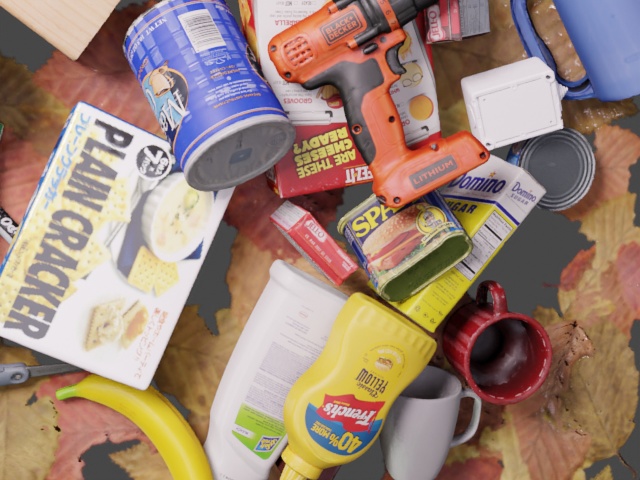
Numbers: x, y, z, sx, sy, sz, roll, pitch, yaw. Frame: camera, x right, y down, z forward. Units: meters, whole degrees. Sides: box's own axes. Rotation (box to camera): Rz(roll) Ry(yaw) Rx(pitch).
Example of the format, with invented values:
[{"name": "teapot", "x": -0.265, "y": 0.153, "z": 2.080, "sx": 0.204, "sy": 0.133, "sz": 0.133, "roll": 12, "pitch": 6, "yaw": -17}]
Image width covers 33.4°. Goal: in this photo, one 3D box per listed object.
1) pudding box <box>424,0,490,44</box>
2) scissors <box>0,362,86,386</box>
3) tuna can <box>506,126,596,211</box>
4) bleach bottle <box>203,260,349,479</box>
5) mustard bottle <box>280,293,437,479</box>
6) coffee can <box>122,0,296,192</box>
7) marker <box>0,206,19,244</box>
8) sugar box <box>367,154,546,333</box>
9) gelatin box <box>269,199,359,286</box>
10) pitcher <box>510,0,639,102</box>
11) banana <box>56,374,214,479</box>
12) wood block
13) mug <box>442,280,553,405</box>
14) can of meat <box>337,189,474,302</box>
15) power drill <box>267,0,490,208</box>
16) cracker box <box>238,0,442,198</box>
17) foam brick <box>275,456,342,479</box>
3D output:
[{"name": "pudding box", "x": 0.125, "y": -0.230, "z": 0.987, "sx": 0.039, "sy": 0.113, "sz": 0.090, "roll": 1, "pitch": 103, "yaw": 24}, {"name": "scissors", "x": -0.290, "y": 0.111, "z": 0.977, "sx": 0.201, "sy": 0.016, "sz": 0.096, "roll": -17, "pitch": 132, "yaw": -10}, {"name": "tuna can", "x": 0.233, "y": -0.074, "z": 1.081, "sx": 0.086, "sy": 0.034, "sz": 0.086, "roll": -3, "pitch": 101, "yaw": -14}, {"name": "bleach bottle", "x": -0.060, "y": 0.151, "z": 1.035, "sx": 0.102, "sy": 0.068, "sz": 0.251, "roll": 29, "pitch": 94, "yaw": -18}, {"name": "mustard bottle", "x": 0.021, "y": 0.151, "z": 0.997, "sx": 0.096, "sy": 0.058, "sz": 0.191, "roll": 31, "pitch": 94, "yaw": -27}, {"name": "coffee can", "x": -0.096, "y": -0.128, "z": 0.921, "sx": 0.102, "sy": 0.103, "sz": 0.140, "roll": -25, "pitch": 71, "yaw": -9}, {"name": "marker", "x": -0.279, "y": -0.005, "z": 0.973, "sx": 0.020, "sy": 0.020, "sz": 0.121, "roll": -41, "pitch": 107, "yaw": -4}, {"name": "sugar box", "x": 0.130, "y": -0.002, "z": 1.035, "sx": 0.048, "sy": 0.093, "sz": 0.176, "roll": 36, "pitch": 90, "yaw": -29}, {"name": "gelatin box", "x": -0.007, "y": 0.001, "z": 1.005, "sx": 0.030, "sy": 0.089, "sz": 0.073, "roll": -44, "pitch": 107, "yaw": -4}, {"name": "pitcher", "x": 0.262, "y": -0.258, "z": 1.015, "sx": 0.149, "sy": 0.145, "sz": 0.243, "roll": -37, "pitch": 103, "yaw": -19}, {"name": "banana", "x": -0.156, "y": 0.186, "z": 1.008, "sx": 0.198, "sy": 0.037, "sz": 0.070, "roll": 42, "pitch": 100, "yaw": 6}, {"name": "wood block", "x": -0.265, "y": -0.249, "z": 0.895, "sx": 0.206, "sy": 0.091, "sz": 0.090, "roll": 37, "pitch": 90, "yaw": -18}, {"name": "mug", "x": 0.172, "y": 0.098, "z": 1.072, "sx": 0.093, "sy": 0.081, "sz": 0.117, "roll": -10, "pitch": 103, "yaw": -12}, {"name": "can of meat", "x": 0.080, "y": -0.003, "z": 0.985, "sx": 0.102, "sy": 0.084, "sz": 0.057, "roll": -36, "pitch": 147, "yaw": 11}, {"name": "power drill", "x": 0.073, "y": -0.136, "z": 0.925, "sx": 0.184, "sy": 0.057, "sz": 0.187, "roll": -28, "pitch": 96, "yaw": 6}, {"name": "cracker box", "x": 0.018, "y": -0.161, "z": 0.993, "sx": 0.164, "sy": 0.072, "sz": 0.214, "roll": -11, "pitch": 104, "yaw": -11}, {"name": "foam brick", "x": -0.004, "y": 0.201, "z": 1.062, "sx": 0.051, "sy": 0.053, "sz": 0.078, "roll": 29, "pitch": 91, "yaw": -17}]
